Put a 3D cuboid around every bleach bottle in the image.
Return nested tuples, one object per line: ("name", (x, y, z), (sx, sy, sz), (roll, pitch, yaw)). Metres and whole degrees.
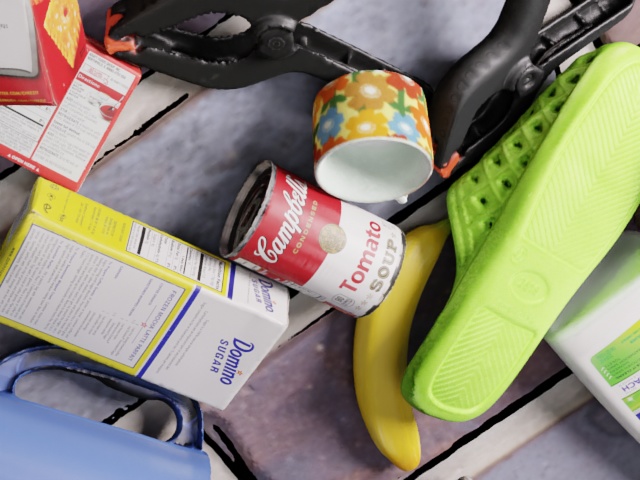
("bleach bottle", (0.267, 0.110, 0.779), (0.103, 0.068, 0.250), (-41, 113, 13))

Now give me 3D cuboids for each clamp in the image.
("clamp", (0.118, -0.117, 0.664), (0.171, 0.039, 0.120), (-49, 140, 7))
("clamp", (-0.021, -0.135, 0.624), (0.210, 0.036, 0.165), (1, 144, -5))

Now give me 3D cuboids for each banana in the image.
("banana", (0.056, 0.073, 0.740), (0.069, 0.037, 0.198), (7, 107, -12))

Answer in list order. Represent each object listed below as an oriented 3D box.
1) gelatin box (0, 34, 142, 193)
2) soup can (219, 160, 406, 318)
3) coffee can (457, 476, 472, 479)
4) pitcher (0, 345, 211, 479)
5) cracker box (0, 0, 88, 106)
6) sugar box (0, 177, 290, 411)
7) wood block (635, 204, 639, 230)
("gelatin box", (-0.160, -0.085, 0.649), (0.073, 0.030, 0.089), (28, 102, -17))
("soup can", (-0.005, 0.001, 0.687), (0.102, 0.068, 0.068), (26, 102, -19))
("coffee can", (0.055, 0.237, 0.761), (0.140, 0.103, 0.103), (-15, 111, -5))
("pitcher", (-0.197, 0.151, 0.681), (0.242, 0.149, 0.145), (23, 119, -14))
("cracker box", (-0.220, -0.174, 0.537), (0.164, 0.072, 0.214), (1, 128, 7))
("sugar box", (-0.117, 0.038, 0.680), (0.176, 0.048, 0.093), (24, 124, -20))
("wood block", (0.332, -0.044, 0.723), (0.206, 0.091, 0.090), (-5, 111, -10))
